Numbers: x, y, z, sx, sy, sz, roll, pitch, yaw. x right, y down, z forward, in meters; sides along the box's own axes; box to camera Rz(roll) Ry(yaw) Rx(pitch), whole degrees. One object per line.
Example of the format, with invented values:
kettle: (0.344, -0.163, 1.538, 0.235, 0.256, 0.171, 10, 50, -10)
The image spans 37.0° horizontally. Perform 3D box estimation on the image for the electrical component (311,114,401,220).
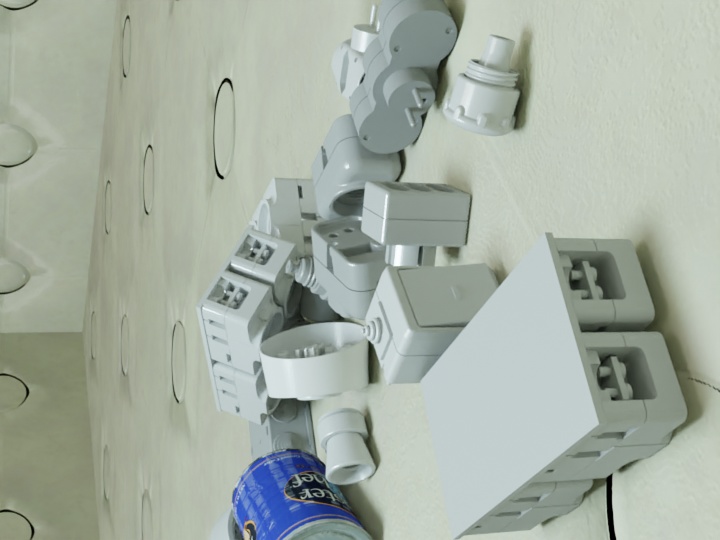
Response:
electrical component: (-0.004, -0.083, 0.925, 0.095, 0.054, 0.059, 124, 142, -57)

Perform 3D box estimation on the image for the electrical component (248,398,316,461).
electrical component: (-0.086, 0.183, 1.155, 0.099, 0.048, 0.099, 124, 142, -57)

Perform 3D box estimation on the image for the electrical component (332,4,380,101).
electrical component: (0.010, -0.182, 0.906, 0.077, 0.043, 0.079, -124, 39, -58)

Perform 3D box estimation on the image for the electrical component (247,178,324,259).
electrical component: (-0.083, -0.024, 1.134, 0.150, 0.062, 0.089, 129, 138, -60)

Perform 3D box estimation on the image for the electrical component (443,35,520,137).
electrical component: (0.084, -0.121, 0.700, 0.048, 0.048, 0.062, -127, 49, -60)

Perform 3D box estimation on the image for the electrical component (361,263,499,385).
electrical component: (0.048, 0.034, 0.714, 0.061, 0.096, 0.061, -109, 28, -42)

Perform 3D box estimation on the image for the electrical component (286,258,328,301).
electrical component: (-0.028, 0.007, 0.966, 0.040, 0.078, 0.040, -164, 90, -71)

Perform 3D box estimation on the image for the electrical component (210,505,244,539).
electrical component: (-0.093, 0.273, 1.095, 0.060, 0.108, 0.108, 123, 143, -46)

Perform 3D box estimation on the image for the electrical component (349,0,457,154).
electrical component: (0.035, -0.141, 0.821, 0.138, 0.052, 0.073, 111, 152, -44)

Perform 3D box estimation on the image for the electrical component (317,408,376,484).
electrical component: (-0.013, 0.157, 0.959, 0.045, 0.045, 0.055, 115, 149, -49)

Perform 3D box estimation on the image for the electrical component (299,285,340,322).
electrical component: (-0.035, 0.014, 1.030, 0.040, 0.040, 0.078, -126, 41, -59)

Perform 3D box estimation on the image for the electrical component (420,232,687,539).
electrical component: (0.104, 0.073, 0.613, 0.186, 0.060, 0.105, 121, 144, -55)

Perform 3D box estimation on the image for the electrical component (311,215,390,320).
electrical component: (0.000, 0.000, 0.893, 0.095, 0.054, 0.059, -138, 38, -55)

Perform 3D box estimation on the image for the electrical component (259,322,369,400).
electrical component: (-0.039, 0.082, 0.962, 0.099, 0.099, 0.064, 172, 91, -70)

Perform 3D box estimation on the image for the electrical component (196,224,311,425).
electrical component: (-0.099, 0.060, 1.062, 0.186, 0.060, 0.105, 90, -157, -53)

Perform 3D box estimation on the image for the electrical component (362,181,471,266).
electrical component: (0.039, -0.023, 0.788, 0.047, 0.066, 0.076, -143, 56, -66)
